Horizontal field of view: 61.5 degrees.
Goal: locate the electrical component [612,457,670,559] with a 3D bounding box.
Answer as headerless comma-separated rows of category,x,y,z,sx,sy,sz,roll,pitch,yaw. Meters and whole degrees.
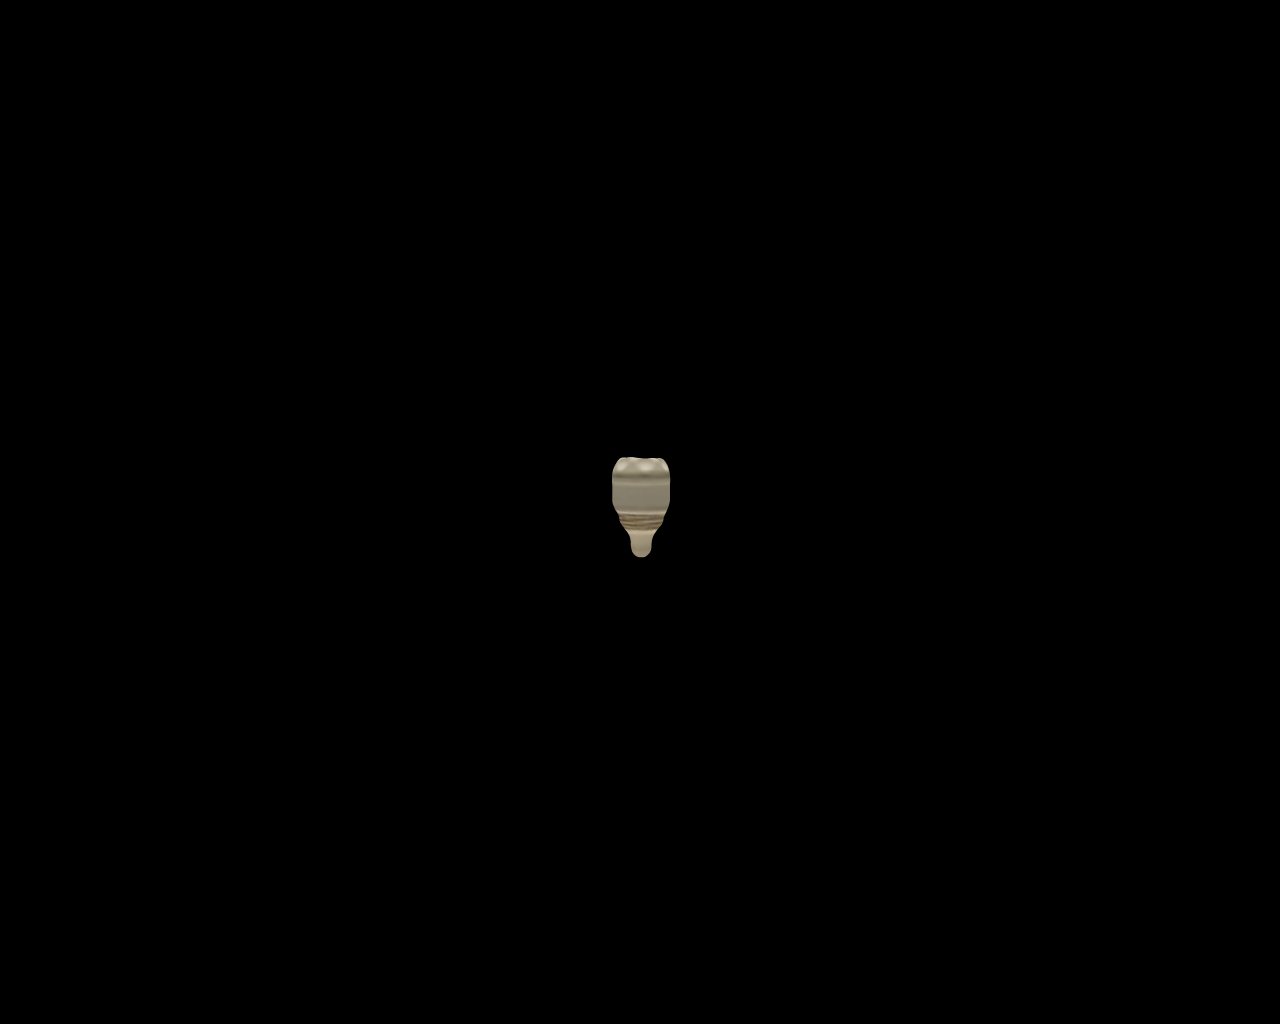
electrical component,0.001,-0.003,0.650,0.035,0.061,0.035,0,4,0
